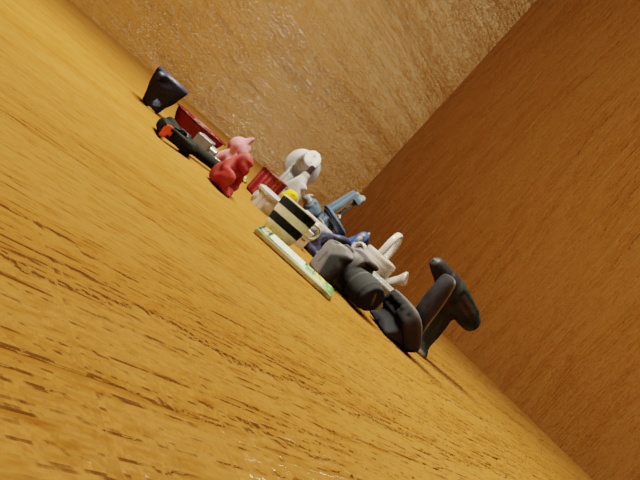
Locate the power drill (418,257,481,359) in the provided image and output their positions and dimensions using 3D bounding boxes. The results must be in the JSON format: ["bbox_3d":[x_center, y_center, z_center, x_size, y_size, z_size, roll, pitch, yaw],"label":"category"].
[{"bbox_3d":[0.286,0.178,1.408,0.230,0.208,0.075,41,4,-28],"label":"power drill"}]

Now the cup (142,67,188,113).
[{"bbox_3d":[-0.387,-0.359,1.386,0.091,0.095,0.118,43,3,4],"label":"cup"}]

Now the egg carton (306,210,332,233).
[{"bbox_3d":[-0.014,-0.017,1.584,0.151,0.069,0.107,39,5,-41],"label":"egg carton"}]

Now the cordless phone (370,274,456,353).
[{"bbox_3d":[0.211,0.139,1.245,0.094,0.185,0.147,41,4,-27],"label":"cordless phone"}]

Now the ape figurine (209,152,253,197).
[{"bbox_3d":[-0.169,-0.137,1.139,0.076,0.092,0.078,44,4,25],"label":"ape figurine"}]

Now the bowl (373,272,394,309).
[{"bbox_3d":[0.139,0.133,1.419,0.167,0.074,0.167,42,4,-3],"label":"bowl"}]

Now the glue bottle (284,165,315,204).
[{"bbox_3d":[-0.074,-0.149,1.656,0.078,0.173,0.037,43,4,17],"label":"glue bottle"}]

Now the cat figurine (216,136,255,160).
[{"bbox_3d":[-0.221,-0.231,1.492,0.067,0.117,0.128,42,3,-4],"label":"cat figurine"}]

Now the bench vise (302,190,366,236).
[{"bbox_3d":[0.043,-0.094,1.899,0.208,0.219,0.121,39,5,-48],"label":"bench vise"}]

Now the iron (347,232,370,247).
[{"bbox_3d":[0.105,0.025,1.787,0.118,0.141,0.258,43,4,5],"label":"iron"}]

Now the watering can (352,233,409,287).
[{"bbox_3d":[0.164,0.063,1.554,0.173,0.194,0.101,42,3,-1],"label":"watering can"}]

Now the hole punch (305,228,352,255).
[{"bbox_3d":[0.013,0.005,1.441,0.101,0.091,0.109,44,4,22],"label":"hole punch"}]

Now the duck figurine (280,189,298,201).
[{"bbox_3d":[-0.094,-0.097,1.521,0.078,0.086,0.104,42,4,-10],"label":"duck figurine"}]

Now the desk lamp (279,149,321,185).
[{"bbox_3d":[-0.081,-0.194,1.793,0.118,0.213,0.203,42,4,-10],"label":"desk lamp"}]

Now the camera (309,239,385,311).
[{"bbox_3d":[0.074,0.074,1.201,0.144,0.100,0.136,39,5,-43],"label":"camera"}]
